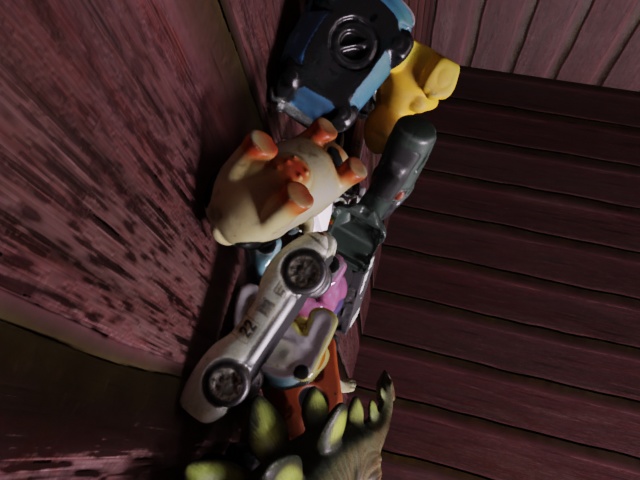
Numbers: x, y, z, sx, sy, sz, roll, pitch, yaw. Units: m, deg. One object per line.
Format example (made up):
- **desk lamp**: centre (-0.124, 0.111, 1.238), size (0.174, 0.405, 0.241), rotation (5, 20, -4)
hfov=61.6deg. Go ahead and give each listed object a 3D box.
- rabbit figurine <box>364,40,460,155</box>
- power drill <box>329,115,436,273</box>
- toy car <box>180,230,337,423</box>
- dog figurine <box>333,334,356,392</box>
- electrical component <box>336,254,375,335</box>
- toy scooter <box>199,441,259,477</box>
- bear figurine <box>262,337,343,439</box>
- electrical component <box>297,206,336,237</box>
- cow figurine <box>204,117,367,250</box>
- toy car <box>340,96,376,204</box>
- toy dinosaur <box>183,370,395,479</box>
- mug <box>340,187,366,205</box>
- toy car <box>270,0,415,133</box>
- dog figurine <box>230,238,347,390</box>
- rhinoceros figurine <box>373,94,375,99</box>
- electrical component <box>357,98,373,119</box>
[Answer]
- **rabbit figurine**: centre (0.116, -0.215, 0.814), size (0.162, 0.122, 0.173), rotation (-80, -167, -70)
- **power drill**: centre (0.085, -0.051, 0.764), size (0.207, 0.086, 0.231), rotation (-47, 167, -37)
- **toy car**: centre (-0.050, 0.075, 0.487), size (0.201, 0.056, 0.073), rotation (-56, 170, -4)
- **dog figurine**: centre (-0.023, 0.246, 0.911), size (0.190, 0.121, 0.172), rotation (68, 29, -47)
- **electrical component**: centre (0.045, 0.072, 0.877), size (0.115, 0.058, 0.134), rotation (-30, 136, -76)
- **toy scooter**: centre (-0.099, 0.282, 0.544), size (0.183, 0.075, 0.135), rotation (58, 45, -71)
- **bear figurine**: centre (-0.045, 0.227, 0.696), size (0.195, 0.120, 0.132), rotation (-60, -140, 47)
- **electrical component**: centre (-0.001, -0.003, 0.778), size (0.045, 0.078, 0.102), rotation (-34, -154, 52)
- **cow figurine**: centre (-0.028, -0.044, 0.477), size (0.127, 0.085, 0.195), rotation (-35, 180, 32)
- **toy car**: centre (0.055, -0.158, 0.935), size (0.089, 0.053, 0.202), rotation (-122, -137, -76)
- **toy dinosaur**: centre (-0.044, 0.254, 0.457), size (0.471, 0.105, 0.198), rotation (-43, 123, -46)
- **mug**: centre (0.070, -0.053, 1.100), size (0.107, 0.081, 0.109), rotation (114, -17, -86)
- **toy car**: centre (0.016, -0.183, 0.552), size (0.161, 0.109, 0.103), rotation (-59, -167, 1)
- **dog figurine**: centre (-0.024, 0.081, 0.639), size (0.219, 0.109, 0.191), rotation (72, 30, -75)
- **rhinoceros figurine**: centre (0.104, -0.282, 1.004), size (0.112, 0.073, 0.190), rotation (-53, 154, -64)
- **electrical component**: centre (0.038, -0.224, 0.703), size (0.119, 0.075, 0.048), rotation (97, 10, -49)
